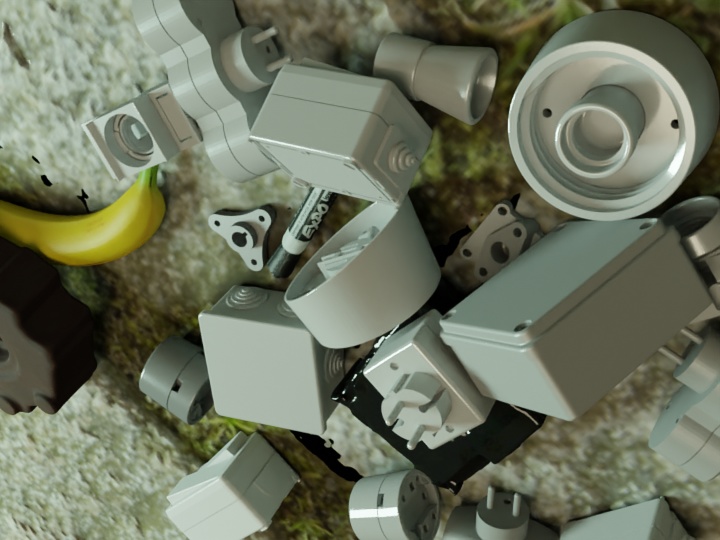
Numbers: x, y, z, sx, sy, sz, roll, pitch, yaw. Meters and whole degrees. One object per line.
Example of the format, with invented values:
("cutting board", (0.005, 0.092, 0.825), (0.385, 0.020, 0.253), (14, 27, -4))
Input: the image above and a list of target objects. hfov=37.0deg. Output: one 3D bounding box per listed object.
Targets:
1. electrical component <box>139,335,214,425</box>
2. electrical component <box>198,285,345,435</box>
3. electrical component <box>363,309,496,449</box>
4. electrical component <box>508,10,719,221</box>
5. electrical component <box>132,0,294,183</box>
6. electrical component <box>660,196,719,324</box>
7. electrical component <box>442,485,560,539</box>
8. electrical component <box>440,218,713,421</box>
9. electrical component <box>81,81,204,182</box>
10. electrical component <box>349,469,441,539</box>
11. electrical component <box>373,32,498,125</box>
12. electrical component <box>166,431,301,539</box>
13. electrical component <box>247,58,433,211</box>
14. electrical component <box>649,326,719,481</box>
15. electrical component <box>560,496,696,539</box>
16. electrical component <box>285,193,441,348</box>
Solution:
("electrical component", (-0.133, 0.081, 0.811), (0.047, 0.055, 0.055), (29, 127, 13))
("electrical component", (-0.059, 0.061, 0.764), (0.100, 0.048, 0.099), (8, 122, 22))
("electrical component", (0.037, 0.075, 0.635), (0.065, 0.076, 0.047), (49, 128, -7))
("electrical component", (0.131, -0.078, 0.574), (0.108, 0.060, 0.108), (12, 120, 21))
("electrical component", (-0.074, -0.125, 0.656), (0.074, 0.052, 0.138), (-17, 110, 33))
("electrical component", (0.194, -0.007, 0.600), (0.066, 0.048, 0.055), (-21, 115, 34))
("electrical component", (0.100, 0.186, 0.763), (0.077, 0.044, 0.079), (12, 123, 20))
("electrical component", (0.115, 0.024, 0.592), (0.056, 0.109, 0.109), (56, 164, -12))
("electrical component", (-0.135, -0.095, 0.698), (0.081, 0.063, 0.042), (-16, 112, 33))
("electrical component", (0.025, 0.175, 0.789), (0.047, 0.055, 0.055), (-12, 113, 36))
("electrical component", (0.041, -0.112, 0.615), (0.065, 0.044, 0.044), (19, 126, 21))
("electrical component", (-0.107, 0.178, 0.850), (0.061, 0.061, 0.096), (49, 127, -7))
("electrical component", (-0.004, -0.080, 0.623), (0.096, 0.061, 0.062), (16, 166, 34))
("electrical component", (0.209, 0.058, 0.626), (0.074, 0.052, 0.138), (33, 128, 4))
("electrical component", (0.184, 0.200, 0.720), (0.096, 0.061, 0.061), (-27, 104, 36))
("electrical component", (0.000, 0.000, 0.668), (0.099, 0.099, 0.064), (-17, 116, 33))
